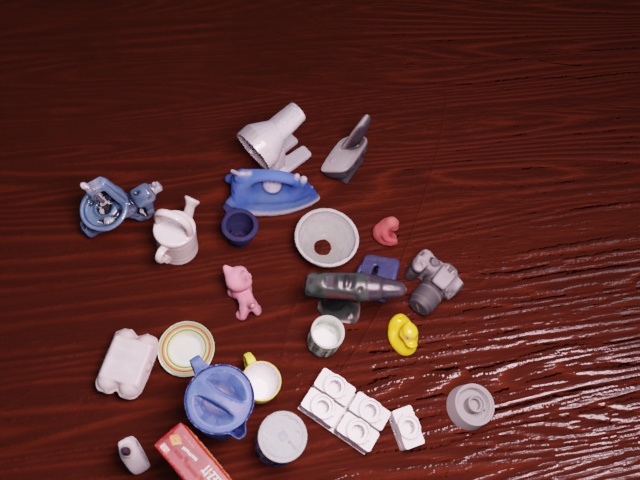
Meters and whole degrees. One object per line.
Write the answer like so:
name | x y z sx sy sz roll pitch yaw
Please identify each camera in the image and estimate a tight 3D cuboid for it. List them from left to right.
camera | 0.280 0.114 1.473 0.143 0.101 0.137 40 65 9

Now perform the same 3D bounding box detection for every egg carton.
egg carton | -0.431 0.279 1.290 0.107 0.069 0.150 15 64 -3

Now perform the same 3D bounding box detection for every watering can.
watering can | -0.347 -0.028 1.377 0.101 0.194 0.173 4 65 -7

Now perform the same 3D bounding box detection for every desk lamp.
desk lamp | -0.116 -0.258 1.513 0.118 0.213 0.203 44 66 12

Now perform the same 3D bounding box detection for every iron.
iron | -0.119 -0.144 1.500 0.258 0.141 0.118 -1 65 -10

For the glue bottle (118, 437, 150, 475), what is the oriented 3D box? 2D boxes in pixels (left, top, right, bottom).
glue bottle | -0.386 0.435 1.167 0.037 0.173 0.078 -28 72 -20

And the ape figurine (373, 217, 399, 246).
ape figurine | 0.184 -0.031 1.528 0.076 0.092 0.078 15 64 -2

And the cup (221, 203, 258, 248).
cup | -0.213 -0.030 1.457 0.092 0.095 0.117 -33 74 -21

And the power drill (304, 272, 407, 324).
power drill | 0.071 0.133 1.368 0.230 0.208 0.075 7 64 -6

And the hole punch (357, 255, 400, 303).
hole punch | 0.142 0.095 1.463 0.101 0.091 0.109 20 64 0

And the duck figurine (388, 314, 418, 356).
duck figurine | 0.213 0.228 1.417 0.077 0.086 0.104 -9 67 -13

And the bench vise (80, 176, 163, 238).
bench vise | -0.492 -0.110 1.375 0.121 0.219 0.208 40 65 10

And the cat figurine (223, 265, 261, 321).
cat figurine | -0.187 0.118 1.380 0.067 0.117 0.127 -22 71 -18

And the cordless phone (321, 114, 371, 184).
cordless phone | 0.078 -0.254 1.561 0.094 0.185 0.148 28 64 4

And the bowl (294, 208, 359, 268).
bowl | 0.014 0.005 1.491 0.167 0.074 0.167 4 65 -8
